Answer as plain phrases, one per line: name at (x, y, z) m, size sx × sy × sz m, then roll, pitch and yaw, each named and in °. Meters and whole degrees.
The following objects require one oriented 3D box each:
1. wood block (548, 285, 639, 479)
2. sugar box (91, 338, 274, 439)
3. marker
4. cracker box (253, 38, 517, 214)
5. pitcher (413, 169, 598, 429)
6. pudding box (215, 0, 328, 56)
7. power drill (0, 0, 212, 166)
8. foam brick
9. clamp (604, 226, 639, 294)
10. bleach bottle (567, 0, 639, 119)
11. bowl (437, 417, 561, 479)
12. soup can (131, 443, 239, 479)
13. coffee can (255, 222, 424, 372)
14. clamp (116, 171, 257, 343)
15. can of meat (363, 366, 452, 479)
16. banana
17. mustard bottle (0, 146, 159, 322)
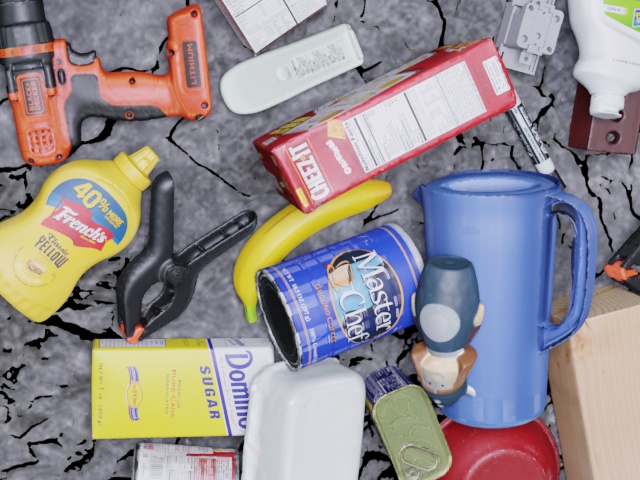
wood block at (0.295, 0.162, 1.100) m, size 0.090 × 0.090 × 0.206 m, roll -14°, pitch 101°, yaw -7°
sugar box at (-0.134, 0.145, 1.049) m, size 0.176 × 0.048 × 0.093 m, roll 0°, pitch 100°, yaw -8°
marker at (0.216, -0.096, 1.078) m, size 0.020 × 0.020 × 0.121 m, roll -32°, pitch 103°, yaw -3°
cracker box at (0.054, -0.105, 0.976) m, size 0.213 × 0.164 × 0.072 m, roll -28°, pitch 101°, yaw -4°
pitcher at (0.175, 0.056, 1.037) m, size 0.145 × 0.149 × 0.243 m, roll -5°, pitch 104°, yaw -9°
pudding box at (-0.056, -0.241, 0.982) m, size 0.090 × 0.039 × 0.113 m, roll -35°, pitch 123°, yaw -1°
power drill at (-0.198, -0.169, 0.980) m, size 0.187 × 0.057 × 0.184 m, roll -8°, pitch 105°, yaw -5°
foam brick at (0.287, -0.126, 1.068) m, size 0.053 × 0.051 × 0.078 m, roll 4°, pitch 99°, yaw -10°
clamp at (0.383, 0.001, 1.094) m, size 0.209 × 0.036 × 0.164 m, roll -6°, pitch 98°, yaw -25°
bleach bottle at (0.273, -0.242, 1.010) m, size 0.102 × 0.068 × 0.251 m, roll 7°, pitch 85°, yaw -11°
bowl at (0.184, 0.253, 1.116) m, size 0.162 × 0.055 × 0.162 m, roll -2°, pitch 100°, yaw -9°
soup can at (-0.134, 0.237, 1.054) m, size 0.102 × 0.068 × 0.068 m, roll 5°, pitch 99°, yaw -10°
coffee can at (0.022, 0.053, 1.018) m, size 0.140 × 0.103 × 0.103 m, roll -20°, pitch 102°, yaw -16°
clamp at (-0.134, 0.023, 1.026) m, size 0.120 × 0.039 × 0.171 m, roll 16°, pitch 109°, yaw -32°
can of meat at (0.083, 0.184, 1.072) m, size 0.057 × 0.084 × 0.102 m, roll -24°, pitch 102°, yaw -5°
banana at (-0.019, -0.006, 1.049) m, size 0.198 × 0.037 × 0.069 m, roll -42°, pitch 132°, yaw 3°
mustard bottle at (-0.226, -0.018, 0.999) m, size 0.191 × 0.058 × 0.096 m, roll -42°, pitch 110°, yaw -1°
